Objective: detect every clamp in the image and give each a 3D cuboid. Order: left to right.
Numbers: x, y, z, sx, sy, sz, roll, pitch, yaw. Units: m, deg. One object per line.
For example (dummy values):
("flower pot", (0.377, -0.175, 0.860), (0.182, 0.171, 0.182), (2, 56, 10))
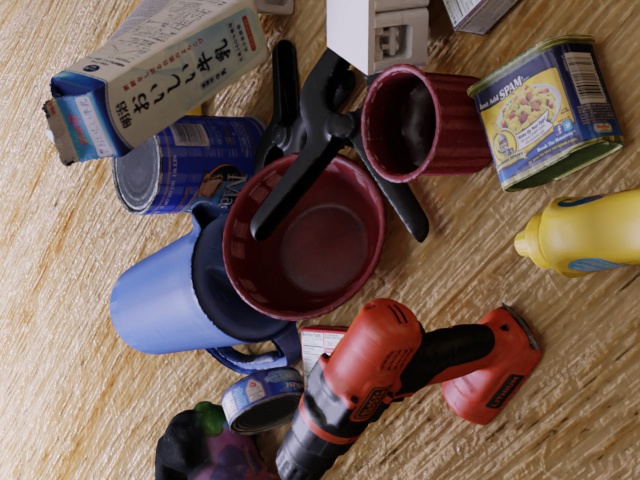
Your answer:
("clamp", (-0.020, -0.104, 1.039), (0.120, 0.039, 0.171), (25, 109, 54))
("clamp", (0.033, -0.091, 0.942), (0.165, 0.036, 0.210), (8, 79, 24))

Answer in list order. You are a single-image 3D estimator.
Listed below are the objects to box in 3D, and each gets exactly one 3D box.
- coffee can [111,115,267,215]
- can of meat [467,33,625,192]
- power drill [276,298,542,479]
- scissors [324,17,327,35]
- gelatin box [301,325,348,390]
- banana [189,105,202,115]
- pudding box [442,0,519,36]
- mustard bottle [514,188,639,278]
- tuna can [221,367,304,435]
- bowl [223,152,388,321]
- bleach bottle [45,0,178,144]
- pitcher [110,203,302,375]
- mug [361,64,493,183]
("coffee can", (-0.129, -0.078, 1.099), (0.103, 0.140, 0.103), (5, 96, 52))
("can of meat", (0.166, -0.091, 0.784), (0.102, 0.057, 0.084), (-30, 71, 50))
("power drill", (0.068, 0.116, 0.818), (0.057, 0.187, 0.185), (56, 131, 32))
("scissors", (0.056, -0.232, 0.951), (0.202, 0.016, 0.096), (3, 96, 52))
("gelatin box", (0.016, 0.126, 1.015), (0.073, 0.030, 0.089), (-2, 90, 54))
("banana", (-0.169, -0.198, 1.233), (0.070, 0.037, 0.198), (108, 143, -53))
("pudding box", (0.134, -0.229, 0.831), (0.114, 0.039, 0.090), (-44, 57, 47))
("mustard bottle", (0.205, -0.008, 0.705), (0.192, 0.096, 0.058), (-12, 85, 52))
("tuna can", (-0.054, 0.160, 1.062), (0.086, 0.085, 0.034), (-50, 52, 42))
("bowl", (-0.006, 0.001, 0.981), (0.162, 0.055, 0.162), (-7, 70, 21))
("bleach bottle", (-0.193, -0.190, 1.109), (0.103, 0.250, 0.068), (8, 143, 53))
("pitcher", (-0.123, 0.065, 1.124), (0.243, 0.144, 0.149), (-20, 62, 55))
("mug", (0.086, -0.097, 0.866), (0.117, 0.081, 0.093), (32, 117, 47))
